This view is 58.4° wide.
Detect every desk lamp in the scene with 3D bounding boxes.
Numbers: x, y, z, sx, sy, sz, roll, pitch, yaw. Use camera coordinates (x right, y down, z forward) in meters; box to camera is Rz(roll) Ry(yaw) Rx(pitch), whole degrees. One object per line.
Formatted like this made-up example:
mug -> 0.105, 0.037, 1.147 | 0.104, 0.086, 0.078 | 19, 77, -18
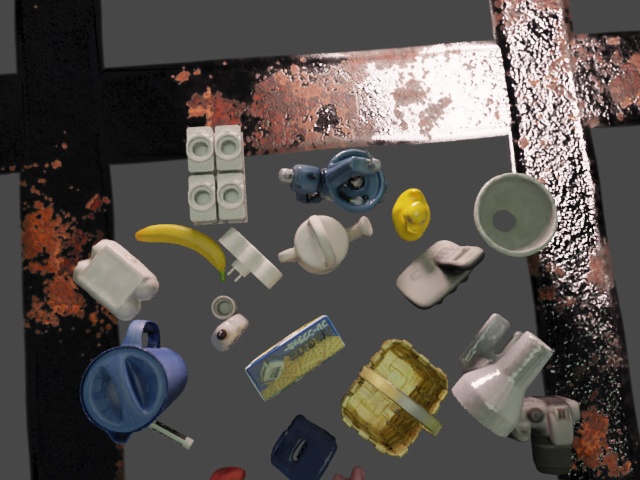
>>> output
desk lamp -> 0.323, 0.235, 1.031 | 0.118, 0.213, 0.203 | 38, 82, 3

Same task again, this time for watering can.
watering can -> 0.009, 0.002, 1.055 | 0.173, 0.194, 0.101 | -42, 86, -7

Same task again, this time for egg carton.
egg carton -> -0.385, 0.075, 1.087 | 0.150, 0.069, 0.107 | 38, 82, 2

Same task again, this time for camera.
camera -> 0.419, 0.368, 1.075 | 0.143, 0.101, 0.137 | -3, 82, -3

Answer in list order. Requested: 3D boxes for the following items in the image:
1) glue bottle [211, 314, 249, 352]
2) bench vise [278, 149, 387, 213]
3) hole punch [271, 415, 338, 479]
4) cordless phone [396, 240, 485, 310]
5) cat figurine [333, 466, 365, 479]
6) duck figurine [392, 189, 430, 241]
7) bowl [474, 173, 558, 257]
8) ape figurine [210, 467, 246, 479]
glue bottle -> -0.168, 0.168, 1.034 | 0.037, 0.173, 0.078 | 41, 82, 3
bench vise -> 0.032, -0.105, 1.057 | 0.207, 0.219, 0.121 | -13, 83, -4
hole punch -> -0.032, 0.391, 1.053 | 0.101, 0.091, 0.109 | 33, 82, 2
cordless phone -> 0.226, 0.062, 1.063 | 0.148, 0.185, 0.094 | -44, 86, -7
cat figurine -> 0.075, 0.487, 1.032 | 0.067, 0.117, 0.128 | -25, 84, -6
duck figurine -> 0.185, -0.053, 1.126 | 0.077, 0.086, 0.104 | 6, 82, -2
bowl -> 0.378, -0.045, 1.141 | 0.167, 0.074, 0.167 | 0, 82, -3
ape figurine -> -0.166, 0.452, 1.037 | 0.076, 0.092, 0.078 | 40, 82, 3
